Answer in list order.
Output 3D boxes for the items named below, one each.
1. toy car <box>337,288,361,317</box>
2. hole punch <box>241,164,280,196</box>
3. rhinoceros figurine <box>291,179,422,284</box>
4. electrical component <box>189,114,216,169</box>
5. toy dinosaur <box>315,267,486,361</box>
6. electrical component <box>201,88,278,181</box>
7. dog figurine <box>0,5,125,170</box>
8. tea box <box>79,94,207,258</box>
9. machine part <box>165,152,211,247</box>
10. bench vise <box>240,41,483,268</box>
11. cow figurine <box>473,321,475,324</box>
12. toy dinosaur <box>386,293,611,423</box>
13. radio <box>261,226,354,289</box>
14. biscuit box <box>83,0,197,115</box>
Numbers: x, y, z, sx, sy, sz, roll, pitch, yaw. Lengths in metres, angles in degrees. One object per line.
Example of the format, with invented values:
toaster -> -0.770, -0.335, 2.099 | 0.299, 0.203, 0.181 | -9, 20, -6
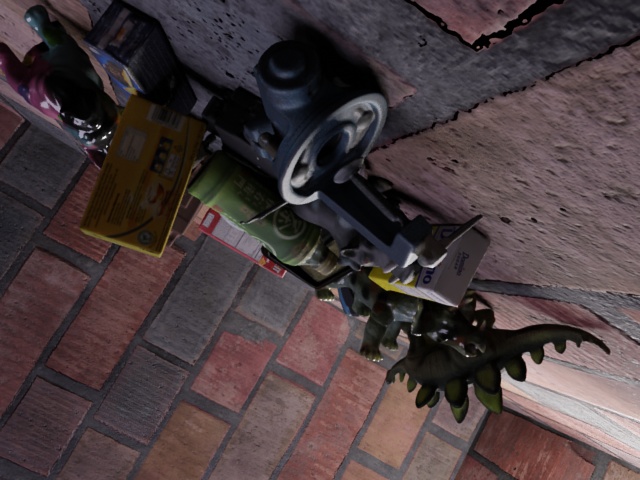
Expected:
toy car -> 0.116, 0.088, 1.075 | 0.103, 0.109, 0.162 | -3, 163, -46
hole punch -> -0.096, -0.097, 0.790 | 0.142, 0.092, 0.116 | 30, 175, -19
rhinoceros figurine -> 0.049, -0.021, 0.667 | 0.190, 0.112, 0.073 | 36, 171, 18
electrical component -> -0.216, -0.152, 0.845 | 0.045, 0.102, 0.078 | 31, 162, 22
toy dinosaur -> 0.100, 0.071, 0.937 | 0.131, 0.192, 0.405 | 12, -159, -41
electrical component -> -0.078, -0.126, 0.664 | 0.134, 0.058, 0.115 | 29, 169, 1
dog figurine -> -0.341, -0.197, 0.758 | 0.219, 0.108, 0.191 | 48, 174, -6
tea box -> -0.209, -0.073, 0.645 | 0.098, 0.169, 0.068 | 21, 170, -15
machine part -> -0.292, -0.093, 1.053 | 0.087, 0.201, 0.202 | 33, 171, -32
bench vise -> 0.017, -0.056, 0.488 | 0.241, 0.129, 0.223 | 46, 157, 19
cow figurine -> 0.241, 0.156, 1.123 | 0.127, 0.085, 0.194 | 17, 166, 31
toy dinosaur -> 0.263, 0.200, 0.927 | 0.105, 0.198, 0.471 | 23, 142, -25
radio -> -0.002, -0.003, 0.860 | 0.131, 0.073, 0.229 | 32, 152, -10
biscuit box -> -0.211, -0.200, 0.659 | 0.059, 0.063, 0.202 | 31, 171, 5
